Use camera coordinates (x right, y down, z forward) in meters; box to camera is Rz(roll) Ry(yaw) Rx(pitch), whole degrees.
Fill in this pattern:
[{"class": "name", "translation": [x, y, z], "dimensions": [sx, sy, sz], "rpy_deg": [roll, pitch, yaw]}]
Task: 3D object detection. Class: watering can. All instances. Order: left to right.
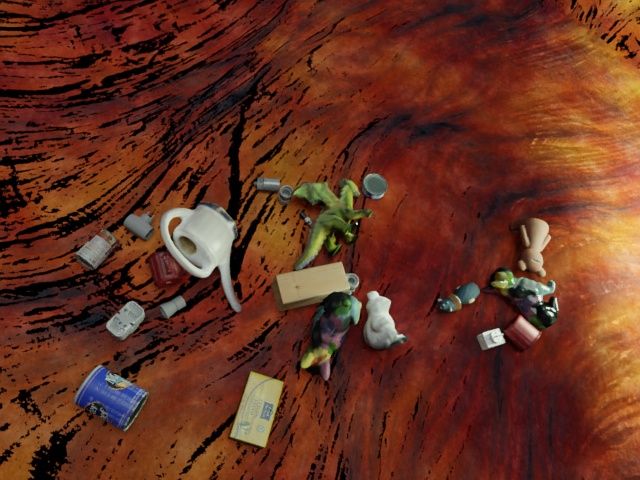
[{"class": "watering can", "translation": [-0.311, 0.031, 1.491], "dimensions": [0.103, 0.344, 0.229], "rpy_deg": [-25, 24, 38]}]

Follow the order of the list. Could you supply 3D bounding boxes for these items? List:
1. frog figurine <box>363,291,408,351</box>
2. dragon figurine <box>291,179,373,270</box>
[{"class": "frog figurine", "translation": [0.167, 0.234, 1.497], "dimensions": [0.122, 0.159, 0.138], "rpy_deg": [-30, 4, 3]}, {"class": "dragon figurine", "translation": [0.005, -0.082, 1.627], "dimensions": [0.416, 0.245, 0.119], "rpy_deg": [-30, -24, -37]}]
